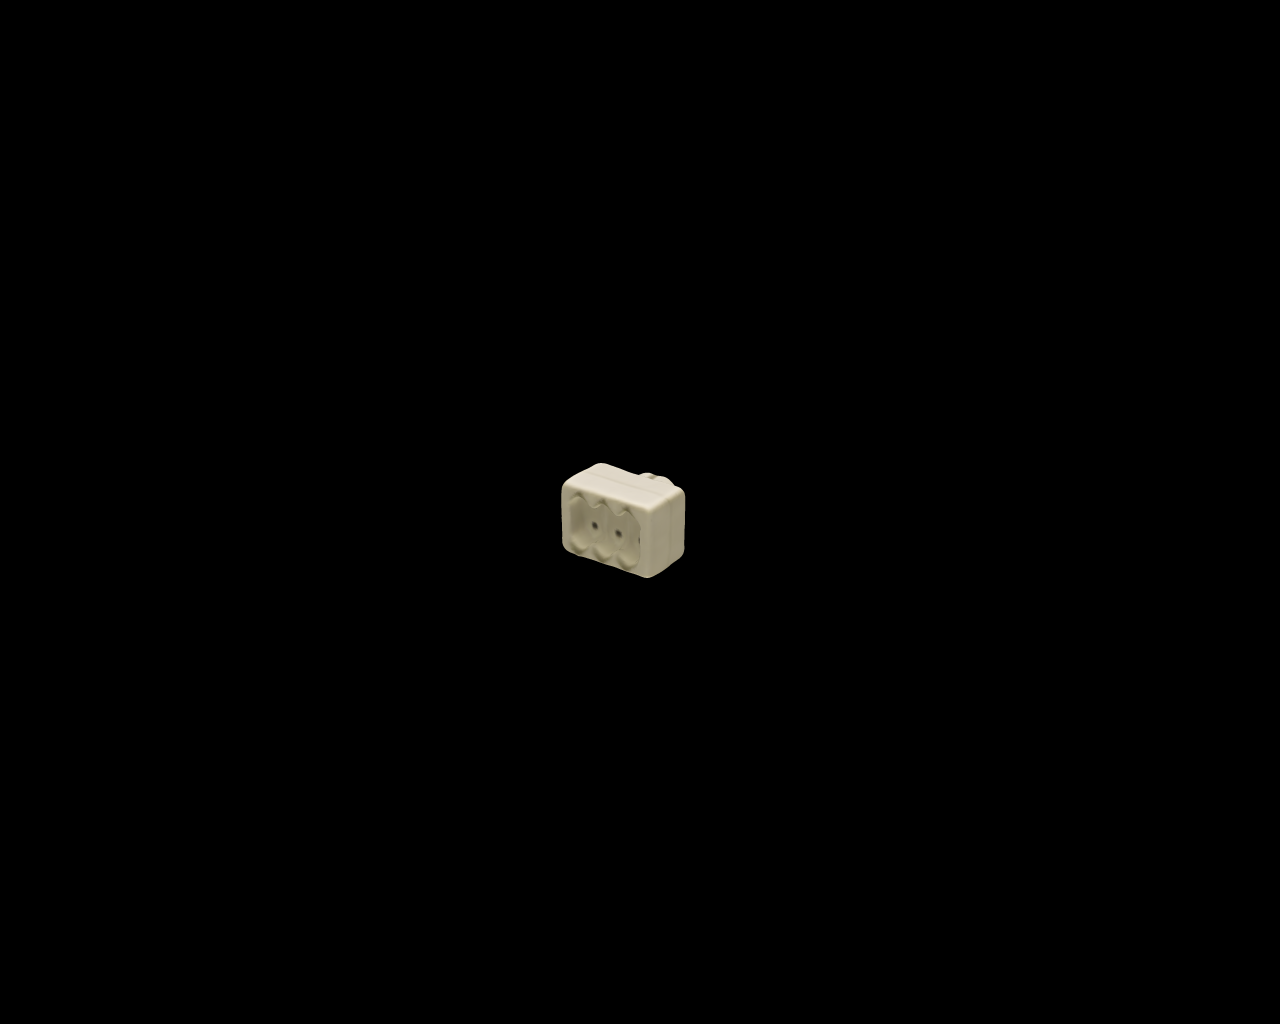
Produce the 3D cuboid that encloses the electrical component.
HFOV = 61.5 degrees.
[{"bbox_3d":[0.001,-0.003,0.650,0.066,0.047,0.077,18,32,31],"label":"electrical component"}]
